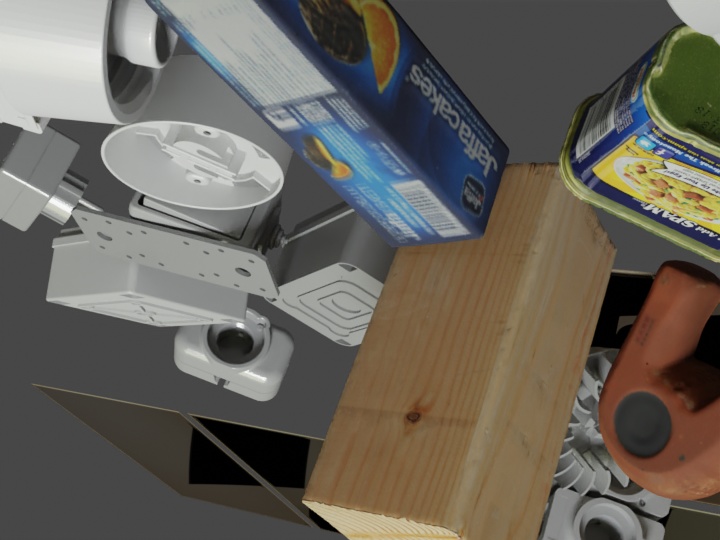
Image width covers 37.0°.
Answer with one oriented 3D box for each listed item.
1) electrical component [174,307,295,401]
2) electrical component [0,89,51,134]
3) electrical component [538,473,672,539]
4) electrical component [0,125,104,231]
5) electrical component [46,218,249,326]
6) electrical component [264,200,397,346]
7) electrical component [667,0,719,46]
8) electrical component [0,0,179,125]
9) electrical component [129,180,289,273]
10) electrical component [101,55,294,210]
[{"bbox_3d":[-0.106,0.066,0.906,0.095,0.053,0.059,21,155,-1],"label":"electrical component"},{"bbox_3d":[-0.191,-0.132,0.573,0.079,0.063,0.121,17,154,10],"label":"electrical component"},{"bbox_3d":[0.150,0.174,0.864,0.186,0.105,0.060,20,155,3],"label":"electrical component"},{"bbox_3d":[-0.217,-0.057,0.759,0.076,0.047,0.083,30,153,-19],"label":"electrical component"},{"bbox_3d":[-0.153,0.005,0.784,0.109,0.056,0.109,-5,164,42],"label":"electrical component"},{"bbox_3d":[0.000,0.000,0.694,0.078,0.057,0.113,33,152,-23],"label":"electrical component"},{"bbox_3d":[0.144,-0.115,0.364,0.138,0.052,0.074,36,151,-29],"label":"electrical component"},{"bbox_3d":[-0.118,-0.119,0.499,0.060,0.108,0.108,12,154,5],"label":"electrical component"},{"bbox_3d":[-0.090,-0.038,0.681,0.096,0.061,0.061,20,154,3],"label":"electrical component"},{"bbox_3d":[-0.087,-0.073,0.609,0.099,0.064,0.099,17,154,9],"label":"electrical component"}]
